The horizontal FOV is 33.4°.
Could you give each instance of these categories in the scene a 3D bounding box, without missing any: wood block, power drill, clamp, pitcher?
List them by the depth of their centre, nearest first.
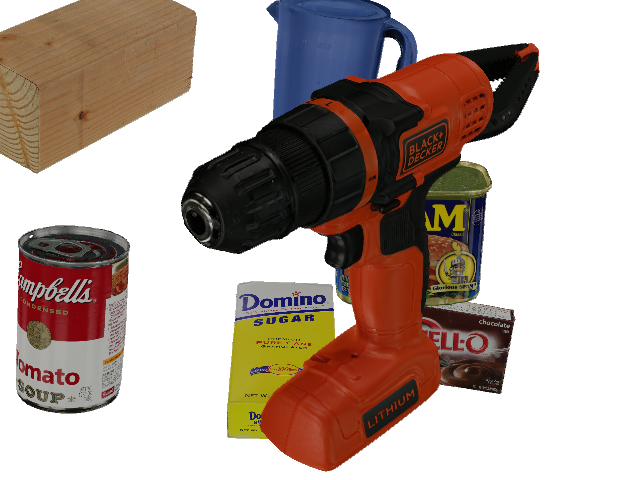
[{"bbox_3d":[0.010,0.016,0.508,0.057,0.188,0.184,29,41,34],"label":"power drill"},{"bbox_3d":[0.104,-0.100,0.905,0.210,0.165,0.036,-26,-37,-7],"label":"clamp"},{"bbox_3d":[-0.214,-0.155,0.974,0.090,0.091,0.205,28,40,21],"label":"wood block"},{"bbox_3d":[0.013,-0.169,1.286,0.144,0.243,0.149,-6,28,-26],"label":"pitcher"}]

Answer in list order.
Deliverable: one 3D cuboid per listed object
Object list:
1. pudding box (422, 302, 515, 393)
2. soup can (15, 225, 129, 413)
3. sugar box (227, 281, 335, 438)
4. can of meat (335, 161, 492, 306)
[{"bbox_3d":[0.148,0.112,1.160,0.113,0.090,0.039,8,23,5],"label":"pudding box"},{"bbox_3d":[-0.158,0.049,0.675,0.068,0.102,0.068,6,19,-2],"label":"soup can"},{"bbox_3d":[-0.032,0.101,0.942,0.093,0.048,0.176,2,34,-3],"label":"sugar box"},{"bbox_3d":[0.059,-0.004,0.708,0.102,0.084,0.057,0,24,-1],"label":"can of meat"}]
